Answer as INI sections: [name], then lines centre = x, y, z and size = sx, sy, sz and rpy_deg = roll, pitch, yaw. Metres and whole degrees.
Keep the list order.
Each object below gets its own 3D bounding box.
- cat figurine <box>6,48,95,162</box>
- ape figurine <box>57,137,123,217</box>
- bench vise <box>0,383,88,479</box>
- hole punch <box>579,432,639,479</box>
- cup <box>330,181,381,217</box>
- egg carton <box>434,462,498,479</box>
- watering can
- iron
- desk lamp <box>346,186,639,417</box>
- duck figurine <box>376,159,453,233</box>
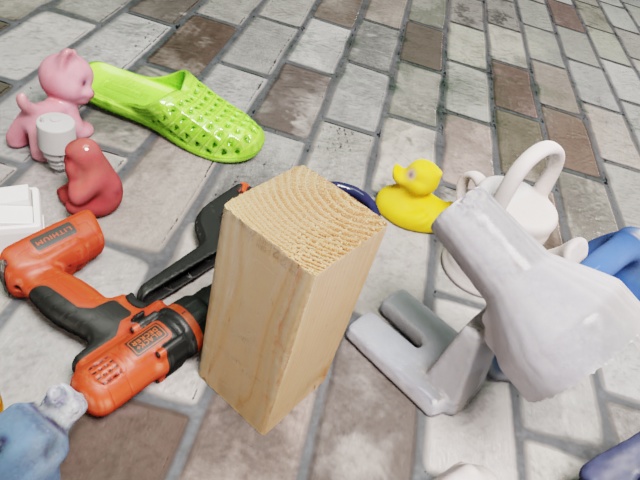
[cat figurine]
centre = -0.320, -0.177, 0.694
size = 0.067, 0.118, 0.128
rpy_deg = 23, 42, 7
[ape figurine]
centre = -0.254, -0.072, 0.622
size = 0.076, 0.092, 0.078
rpy_deg = 11, 42, -7
[bench vise]
centre = -0.231, 0.135, 0.309
size = 0.121, 0.220, 0.207
rpy_deg = 20, 41, 3
[hole punch]
centre = 0.283, 0.228, 0.486
size = 0.101, 0.091, 0.108
rpy_deg = -10, 48, -28
[cup]
centre = 0.006, 0.002, 0.631
size = 0.091, 0.095, 0.118
rpy_deg = 31, 43, 15
[egg carton]
centre = 0.097, 0.239, 0.426
size = 0.151, 0.069, 0.107
rpy_deg = -18, 52, -33
[watering can]
centre = 0.229, -0.026, 0.664
size = 0.172, 0.194, 0.101
rpy_deg = 34, 44, 18
[iron]
centre = 0.289, 0.058, 0.634
size = 0.259, 0.141, 0.118
rpy_deg = -23, 55, -37
[desk lamp]
centre = 0.146, 0.070, 0.516
size = 0.202, 0.213, 0.118
rpy_deg = 40, 46, 23
[duck figurine]
centre = 0.133, -0.064, 0.754
size = 0.104, 0.086, 0.077
rpy_deg = 22, 41, 5
